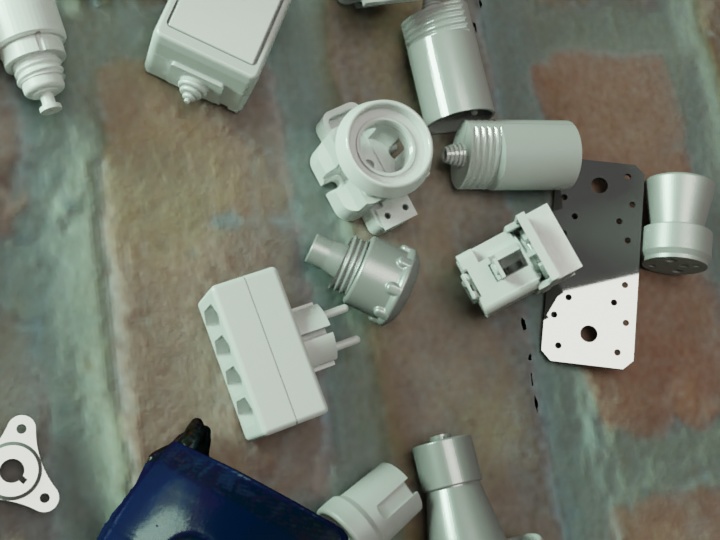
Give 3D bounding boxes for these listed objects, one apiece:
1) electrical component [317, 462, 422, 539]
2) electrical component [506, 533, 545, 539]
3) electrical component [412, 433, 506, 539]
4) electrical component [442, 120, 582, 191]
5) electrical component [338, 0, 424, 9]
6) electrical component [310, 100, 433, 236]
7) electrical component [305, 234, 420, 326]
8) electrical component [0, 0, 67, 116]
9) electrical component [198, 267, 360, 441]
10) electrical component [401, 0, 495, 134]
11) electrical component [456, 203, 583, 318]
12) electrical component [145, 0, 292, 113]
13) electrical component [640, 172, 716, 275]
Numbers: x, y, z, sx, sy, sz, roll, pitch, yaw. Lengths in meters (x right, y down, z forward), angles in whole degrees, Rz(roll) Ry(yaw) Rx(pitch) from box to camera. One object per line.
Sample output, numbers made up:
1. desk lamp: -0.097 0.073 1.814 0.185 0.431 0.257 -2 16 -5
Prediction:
1. electrical component: 0.006 0.133 0.588 0.046 0.040 0.040 -36 90 -28
2. electrical component: 0.088 0.182 0.593 0.078 0.058 0.057 -24 88 -21
3. electrical component: 0.053 0.125 0.604 0.044 0.044 0.065 -9 75 -19
4. electrical component: 0.089 -0.070 0.658 0.081 0.043 0.043 -2 78 -17
5. electrical component: 0.008 -0.194 0.650 0.042 0.064 0.081 -11 81 -19
6. electrical component: 0.009 -0.064 0.624 0.058 0.057 0.078 -27 87 -21
7. electrical component: 0.000 0.000 0.614 0.062 0.048 0.048 25 71 -3
8. electrical component: -0.180 -0.123 0.587 0.040 0.040 0.078 -17 84 -20
9. electrical component: -0.037 0.041 0.590 0.076 0.047 0.083 -18 84 -20
10. electrical component: 0.052 -0.129 0.660 0.043 0.043 0.081 -10 81 -19
11. electrical component: 0.090 -0.003 0.629 0.064 0.081 0.042 -27 81 3
12. electrical component: -0.079 -0.139 0.611 0.062 0.061 0.096 24 72 -11
13. electrical component: 0.201 -0.029 0.683 0.045 0.045 0.055 12 75 -15
